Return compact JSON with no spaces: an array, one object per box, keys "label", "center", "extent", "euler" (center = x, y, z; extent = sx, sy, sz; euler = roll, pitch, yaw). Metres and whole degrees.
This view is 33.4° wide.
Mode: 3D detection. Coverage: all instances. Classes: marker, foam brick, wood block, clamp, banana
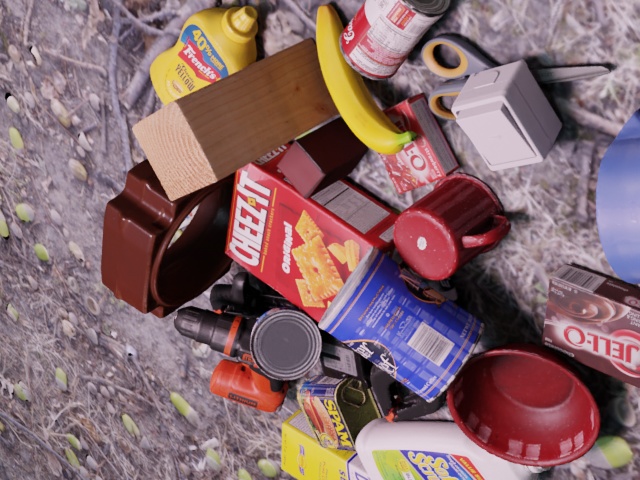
[{"label":"marker","center":[0.134,0.037,1.171],"extent":[0.020,0.020,0.121],"euler":[-7,110,47]},{"label":"foam brick","center":[0.003,-0.091,1.173],"extent":[0.051,0.078,0.053],"euler":[50,138,9]},{"label":"wood block","center":[-0.081,-0.130,1.130],"extent":[0.091,0.205,0.090],"euler":[-19,101,50]},{"label":"clamp","center":[-0.099,0.074,1.380],"extent":[0.172,0.039,0.120],"euler":[-7,145,47]},{"label":"banana","center":[0.041,-0.154,1.095],"extent":[0.198,0.037,0.070],"euler":[59,135,26]},{"label":"clamp","center":[0.104,0.146,1.239],"extent":[0.164,0.036,0.210],"euler":[31,141,0]}]

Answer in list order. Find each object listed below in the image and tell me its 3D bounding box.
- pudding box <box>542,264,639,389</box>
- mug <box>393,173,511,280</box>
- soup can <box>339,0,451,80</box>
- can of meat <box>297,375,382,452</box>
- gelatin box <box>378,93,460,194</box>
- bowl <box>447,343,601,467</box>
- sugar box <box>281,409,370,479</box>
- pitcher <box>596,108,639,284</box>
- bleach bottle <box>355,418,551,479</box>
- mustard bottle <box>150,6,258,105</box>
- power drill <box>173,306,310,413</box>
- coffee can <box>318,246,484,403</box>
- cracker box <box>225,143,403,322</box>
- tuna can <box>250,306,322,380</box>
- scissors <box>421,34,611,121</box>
[{"label":"pudding box","center":[0.277,0.083,1.041],"extent":[0.114,0.039,0.090],"euler":[25,132,34]},{"label":"mug","center":[0.138,-0.010,1.086],"extent":[0.117,0.081,0.093],"euler":[7,120,43]},{"label":"soup can","center":[0.072,-0.211,1.029],"extent":[0.068,0.068,0.102],"euler":[51,140,7]},{"label":"can of meat","center":[0.026,0.223,1.377],"extent":[0.084,0.057,0.102],"euler":[-7,109,50]},{"label":"gelatin box","center":[0.094,-0.099,1.111],"extent":[0.073,0.030,0.089],"euler":[-20,100,50]},{"label":"bowl","center":[0.218,0.162,1.122],"extent":[0.162,0.055,0.162],"euler":[14,129,17]},{"label":"sugar box","center":[0.026,0.311,1.443],"extent":[0.176,0.048,0.093],"euler":[27,132,33]},{"label":"pitcher","center":[0.352,-0.019,0.830],"extent":[0.243,0.145,0.149],"euler":[0,150,42]},{"label":"bleach bottle","center":[0.160,0.255,1.258],"extent":[0.251,0.068,0.102],"euler":[-16,104,47]},{"label":"mustard bottle","center":[-0.124,-0.213,1.236],"extent":[0.096,0.058,0.192],"euler":[56,140,1]},{"label":"power drill","center":[-0.103,0.156,1.389],"extent":[0.184,0.057,0.188],"euler":[19,153,3]},{"label":"coffee can","center":[0.084,0.087,1.108],"extent":[0.140,0.102,0.103],"euler":[35,139,-1]},{"label":"cracker box","center":[-0.008,0.002,1.246],"extent":[0.214,0.072,0.164],"euler":[34,137,22]},{"label":"tuna can","center":[-0.041,0.123,1.283],"extent":[0.086,0.086,0.034],"euler":[62,180,-7]},{"label":"scissors","center":[0.169,-0.167,0.999],"extent":[0.202,0.016,0.096],"euler":[-18,105,50]}]
